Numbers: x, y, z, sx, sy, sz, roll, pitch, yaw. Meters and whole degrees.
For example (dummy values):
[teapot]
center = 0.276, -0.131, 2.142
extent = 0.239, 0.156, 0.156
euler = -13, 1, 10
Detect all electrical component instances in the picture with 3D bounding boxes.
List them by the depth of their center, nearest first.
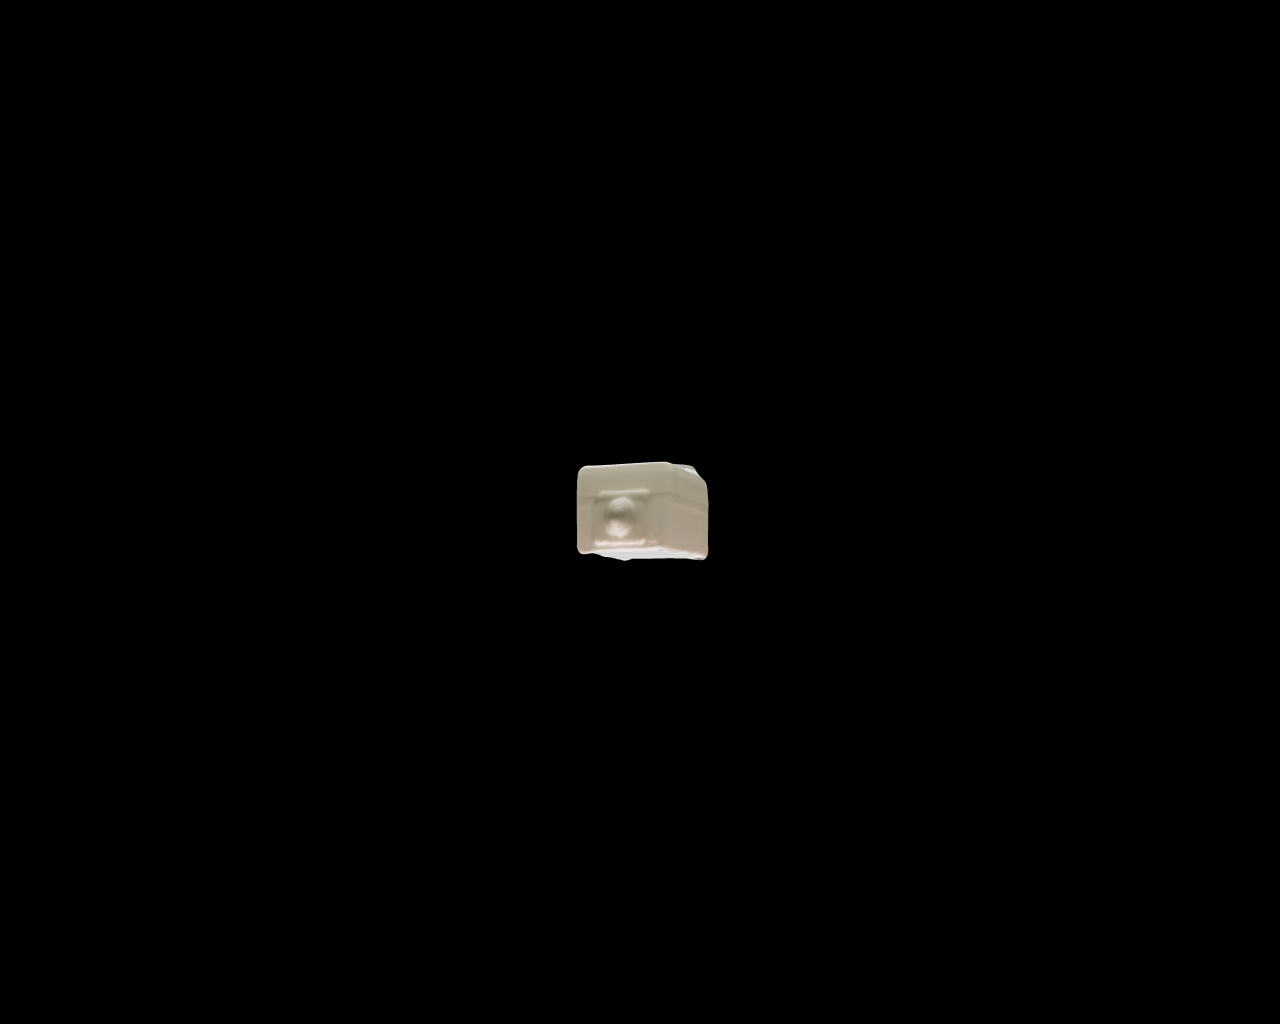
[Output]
[electrical component]
center = 0.001, -0.003, 0.650
extent = 0.062, 0.061, 0.096
euler = -2, -7, 19
